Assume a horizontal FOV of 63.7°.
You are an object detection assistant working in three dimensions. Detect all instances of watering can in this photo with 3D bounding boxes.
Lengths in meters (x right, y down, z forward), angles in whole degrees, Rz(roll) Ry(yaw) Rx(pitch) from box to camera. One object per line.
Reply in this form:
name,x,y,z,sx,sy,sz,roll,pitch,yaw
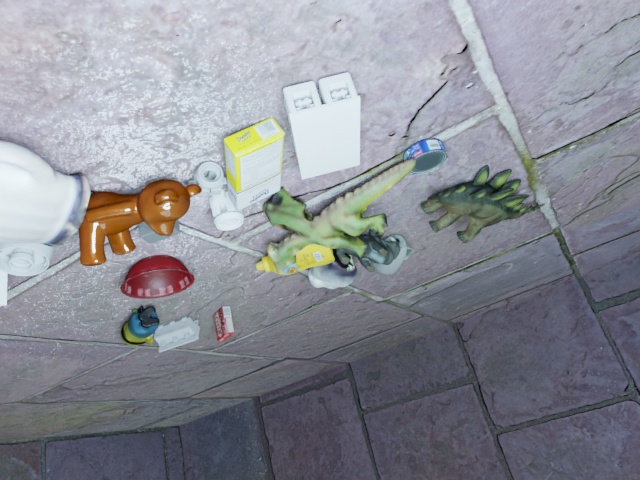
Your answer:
watering can,-0.498,-0.038,0.776,0.343,0.106,0.223,-32,153,31

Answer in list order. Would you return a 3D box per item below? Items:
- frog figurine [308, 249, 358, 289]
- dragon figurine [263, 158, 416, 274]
frog figurine,0.023,0.094,1.387,0.139,0.124,0.156,-20,152,-43
dragon figurine,0.003,-0.055,1.085,0.242,0.125,0.401,6,139,-25
